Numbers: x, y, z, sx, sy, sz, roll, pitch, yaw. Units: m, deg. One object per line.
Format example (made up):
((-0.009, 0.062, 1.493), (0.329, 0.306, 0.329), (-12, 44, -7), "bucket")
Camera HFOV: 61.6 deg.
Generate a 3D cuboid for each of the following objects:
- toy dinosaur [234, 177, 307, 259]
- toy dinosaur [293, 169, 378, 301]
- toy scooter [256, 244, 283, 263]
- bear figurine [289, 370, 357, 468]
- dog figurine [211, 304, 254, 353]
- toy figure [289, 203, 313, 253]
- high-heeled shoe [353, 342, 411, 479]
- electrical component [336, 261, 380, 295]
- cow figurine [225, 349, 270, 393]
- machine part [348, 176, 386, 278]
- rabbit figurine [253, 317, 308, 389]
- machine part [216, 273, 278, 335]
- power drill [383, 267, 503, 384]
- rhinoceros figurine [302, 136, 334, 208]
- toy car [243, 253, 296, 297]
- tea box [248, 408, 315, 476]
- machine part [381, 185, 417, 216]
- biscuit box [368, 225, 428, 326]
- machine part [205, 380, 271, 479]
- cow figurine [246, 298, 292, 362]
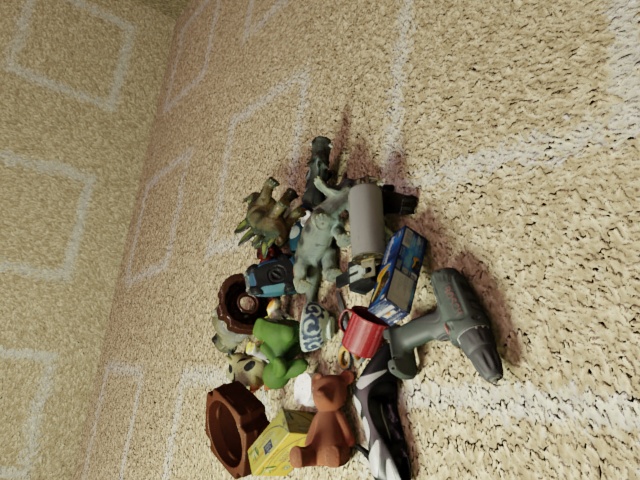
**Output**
((-0.153, -0.071, 1.479), (0.198, 0.105, 0.472), (-50, 23, 11), "toy dinosaur")
((0.000, 0.002, 1.336), (0.192, 0.131, 0.404), (-97, 29, -60), "toy dinosaur")
((-0.143, 0.015, 1.547), (0.135, 0.075, 0.184), (136, 142, -67), "toy scooter")
((0.014, 0.370, 1.128), (0.120, 0.131, 0.196), (-8, 70, 25), "bear figurine")
((-0.285, 0.264, 1.579), (0.190, 0.172, 0.121), (-40, 34, 30), "dog figurine")
((-0.048, -0.040, 1.474), (0.064, 0.057, 0.154), (1, 71, 16), "toy figure")
((0.134, 0.329, 1.010), (0.145, 0.086, 0.248), (12, 89, 53), "high-heeled shoe")
((0.090, 0.084, 1.215), (0.119, 0.047, 0.075), (-36, 47, 43), "electrical component")
((-0.205, 0.360, 1.488), (0.195, 0.085, 0.127), (-26, 61, 51), "cow figurine")
((0.103, -0.034, 1.164), (0.079, 0.079, 0.243), (-32, 50, 45), "machine part")
((-0.089, 0.286, 1.316), (0.159, 0.121, 0.170), (6, 89, 62), "rabbit figurine")
((-0.203, 0.179, 1.493), (0.056, 0.179, 0.179), (128, 145, -56), "machine part")
((0.212, 0.178, 0.964), (0.207, 0.086, 0.232), (-46, 39, 40), "power drill")
((-0.009, -0.177, 1.416), (0.112, 0.073, 0.190), (37, -118, -81), "rhinoceros figurine")
((-0.119, 0.110, 1.455), (0.102, 0.162, 0.109), (74, 180, -65), "toy car")
((-0.083, 0.470, 1.243), (0.169, 0.098, 0.068), (-56, 36, 25), "tea box")
((0.161, -0.084, 1.201), (0.139, 0.039, 0.084), (23, 90, 59), "machine part")
((0.154, 0.065, 1.049), (0.063, 0.059, 0.203), (-45, 16, 46), "biscuit box")
((-0.210, 0.481, 1.375), (0.201, 0.087, 0.201), (26, 115, 45), "machine part")
((-0.121, 0.243, 1.426), (0.068, 0.098, 0.167), (-25, 37, 60), "cow figurine")
